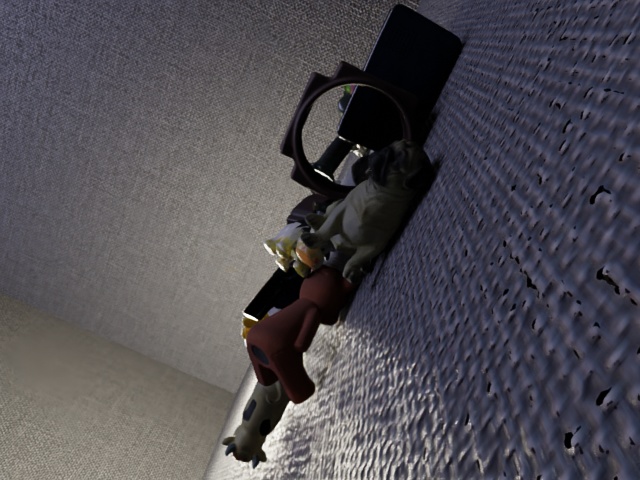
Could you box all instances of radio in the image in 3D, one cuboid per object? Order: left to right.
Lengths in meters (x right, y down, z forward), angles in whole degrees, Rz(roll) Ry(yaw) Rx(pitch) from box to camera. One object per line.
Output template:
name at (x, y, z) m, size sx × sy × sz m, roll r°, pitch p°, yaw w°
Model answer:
radio at (0.130, -0.257, 0.904) m, size 0.073 × 0.131 × 0.229 m, roll -75°, pitch 10°, yaw -73°

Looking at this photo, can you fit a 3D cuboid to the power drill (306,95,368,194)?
power drill at (0.052, -0.186, 1.165) m, size 0.207 × 0.086 × 0.231 m, roll -52°, pitch -20°, yaw -17°

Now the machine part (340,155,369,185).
machine part at (0.082, -0.107, 1.033) m, size 0.243 × 0.079 × 0.079 m, roll 135°, pitch 159°, yaw -81°

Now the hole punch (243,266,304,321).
hole punch at (-0.059, 0.111, 0.944) m, size 0.116 × 0.092 × 0.142 m, roll -54°, pitch 12°, yaw -14°

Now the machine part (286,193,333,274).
machine part at (-0.002, -0.003, 1.066) m, size 0.179 × 0.056 × 0.179 m, roll -21°, pitch -64°, yaw -52°

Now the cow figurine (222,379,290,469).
cow figurine at (-0.105, 0.317, 0.966) m, size 0.194 × 0.085 × 0.127 m, roll -63°, pitch -1°, yaw 19°

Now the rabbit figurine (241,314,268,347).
rabbit figurine at (-0.111, 0.220, 1.341) m, size 0.173 × 0.162 × 0.122 m, roll -38°, pitch 10°, yaw 43°

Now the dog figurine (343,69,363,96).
dog figurine at (0.126, -0.330, 1.195) m, size 0.108 × 0.192 × 0.219 m, roll -59°, pitch -11°, yaw 6°

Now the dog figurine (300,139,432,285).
dog figurine at (0.080, -0.054, 0.735) m, size 0.190 × 0.121 × 0.172 m, roll -50°, pitch 12°, yaw 18°

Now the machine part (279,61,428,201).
machine part at (0.052, -0.161, 0.850) m, size 0.087 × 0.201 × 0.201 m, roll -87°, pitch 22°, yaw -75°

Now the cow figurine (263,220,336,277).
cow figurine at (-0.019, 0.005, 0.853) m, size 0.098 × 0.068 × 0.167 m, roll -42°, pitch 18°, yaw -18°

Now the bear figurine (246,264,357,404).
bear figurine at (-0.019, 0.131, 0.833) m, size 0.196 × 0.120 × 0.131 m, roll -38°, pitch -58°, yaw -35°

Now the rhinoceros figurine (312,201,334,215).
rhinoceros figurine at (0.042, -0.036, 0.947) m, size 0.190 × 0.112 × 0.073 m, roll -134°, pitch 39°, yaw -73°

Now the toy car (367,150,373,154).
toy car at (0.122, -0.186, 1.107) m, size 0.202 × 0.056 × 0.073 m, roll -66°, pitch -1°, yaw -80°
